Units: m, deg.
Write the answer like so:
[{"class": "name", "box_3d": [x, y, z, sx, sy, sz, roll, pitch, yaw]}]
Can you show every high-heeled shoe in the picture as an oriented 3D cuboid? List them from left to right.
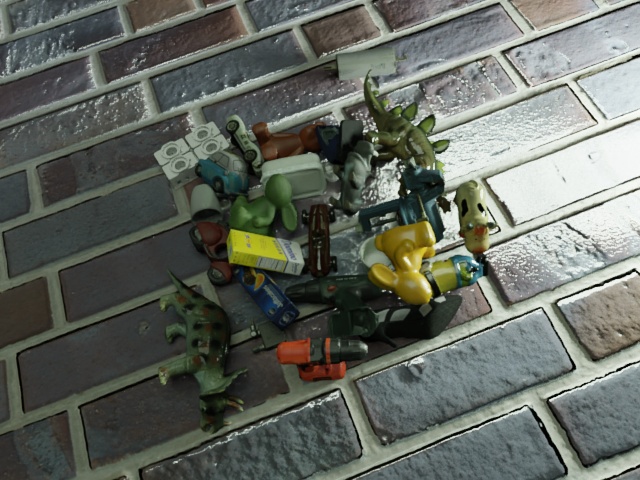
[{"class": "high-heeled shoe", "box_3d": [0.200, 0.171, 1.247, 0.249, 0.086, 0.145, -25, 32, -25]}]

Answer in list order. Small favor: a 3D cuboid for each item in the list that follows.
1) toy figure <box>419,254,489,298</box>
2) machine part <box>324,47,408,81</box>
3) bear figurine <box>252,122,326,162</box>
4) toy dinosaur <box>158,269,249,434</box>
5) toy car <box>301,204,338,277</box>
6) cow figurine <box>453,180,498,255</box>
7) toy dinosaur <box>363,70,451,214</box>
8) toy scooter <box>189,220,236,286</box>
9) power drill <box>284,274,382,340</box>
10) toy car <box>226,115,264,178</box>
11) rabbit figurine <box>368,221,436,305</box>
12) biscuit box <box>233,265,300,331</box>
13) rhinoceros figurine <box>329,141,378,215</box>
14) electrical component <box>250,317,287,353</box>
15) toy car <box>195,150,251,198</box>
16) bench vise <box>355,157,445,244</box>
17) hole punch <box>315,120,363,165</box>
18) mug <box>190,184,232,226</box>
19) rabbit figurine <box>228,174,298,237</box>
[{"class": "toy figure", "box_3d": [0.303, 0.083, 1.257, 0.180, 0.082, 0.089, -8, 62, -1]}, {"class": "machine part", "box_3d": [0.132, -0.510, 1.558, 0.243, 0.079, 0.079, -6, 64, 2]}, {"class": "bear figurine", "box_3d": [-0.064, -0.265, 1.435, 0.196, 0.131, 0.120, -20, 69, 2]}, {"class": "toy dinosaur", "box_3d": [-0.267, 0.224, 1.232, 0.192, 0.131, 0.405, -4, 59, -10]}, {"class": "toy car", "box_3d": [-0.003, -0.004, 1.345, 0.089, 0.053, 0.202, -4, 65, 8]}, {"class": "cow figurine", "box_3d": [0.372, -0.055, 1.290, 0.086, 0.127, 0.195, -3, 62, 7]}, {"class": "toy dinosaur", "box_3d": [0.215, -0.265, 1.424, 0.198, 0.105, 0.471, -29, 73, -15]}, {"class": "toy scooter", "box_3d": [-0.240, 0.017, 1.346, 0.135, 0.075, 0.184, -27, 68, -8]}, {"class": "power drill", "box_3d": [0.038, 0.147, 1.212, 0.232, 0.207, 0.085, -9, 107, -5]}, {"class": "toy car", "box_3d": [-0.202, -0.256, 1.471, 0.056, 0.073, 0.202, -29, 65, -8]}, {"class": "rabbit figurine", "box_3d": [0.188, 0.059, 1.178, 0.162, 0.122, 0.173, -9, 74, -4]}, {"class": "biscuit box", "box_3d": [-0.126, 0.122, 1.251, 0.063, 0.059, 0.203, -44, 47, -4]}, {"class": "rhinoceros figurine", "box_3d": [0.091, -0.155, 1.353, 0.073, 0.112, 0.190, 20, 102, 43]}, {"class": "electrical component", "box_3d": [-0.118, 0.213, 1.255, 0.102, 0.045, 0.078, -15, 63, -2]}, {"class": "toy car", "box_3d": [-0.246, -0.182, 1.411, 0.162, 0.109, 0.103, 38, 104, 27]}, {"class": "bench vise", "box_3d": [0.192, -0.078, 1.296, 0.241, 0.223, 0.129, -16, 26, 17]}, {"class": "hole punch", "box_3d": [0.052, -0.254, 1.406, 0.092, 0.142, 0.115, 5, 102, 31]}, {"class": "mug", "box_3d": [-0.289, -0.098, 1.404, 0.110, 0.080, 0.107, -20, 55, 1]}, {"class": "rabbit figurine", "box_3d": [-0.124, -0.077, 1.330, 0.159, 0.121, 0.170, 37, 105, -11]}]
